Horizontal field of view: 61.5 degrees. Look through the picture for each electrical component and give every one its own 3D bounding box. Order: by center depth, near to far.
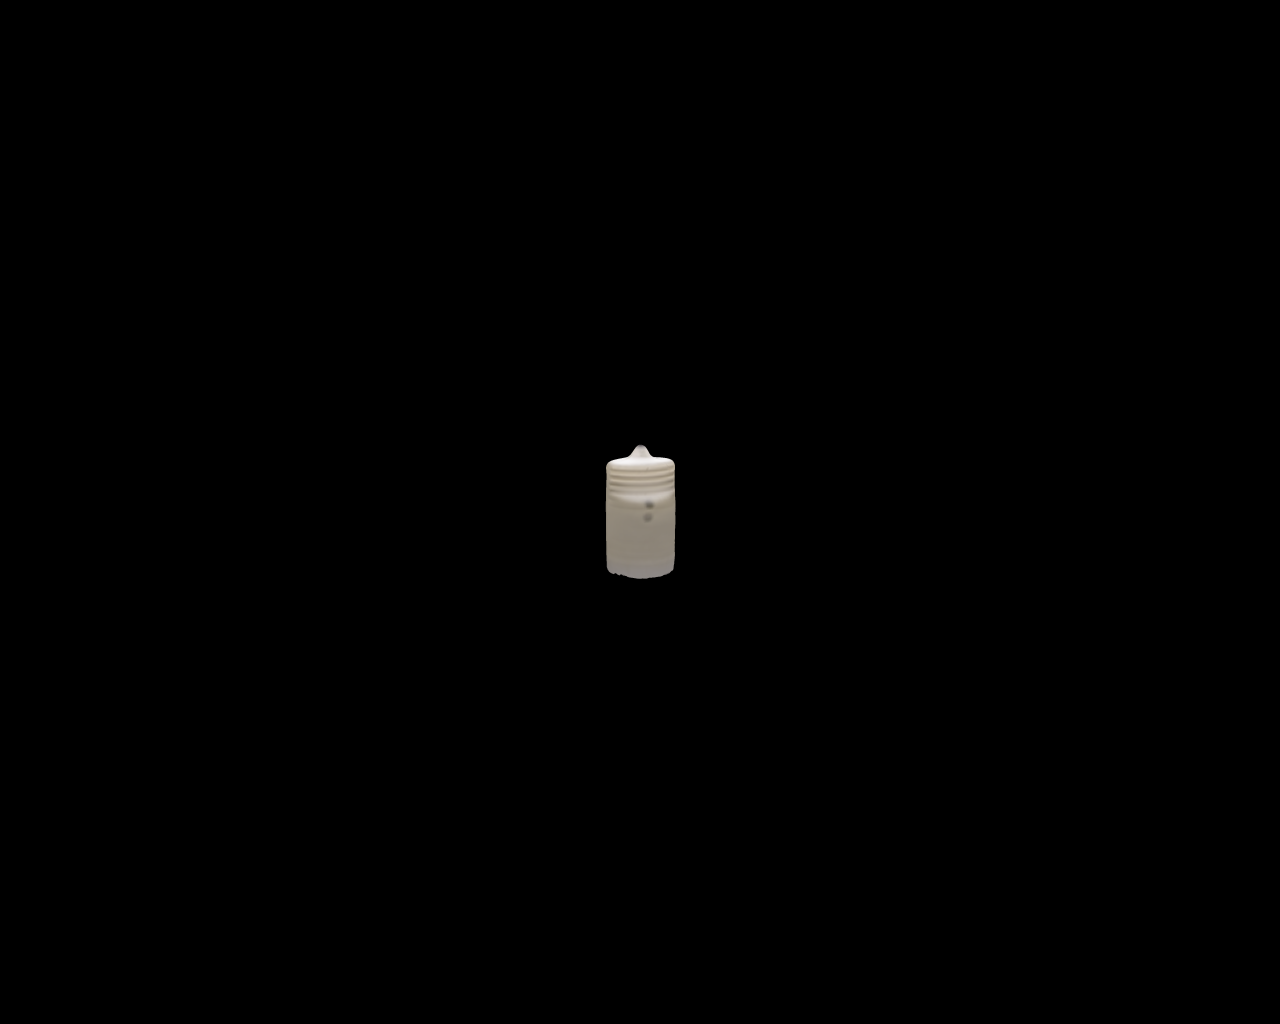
[{"bbox_3d":[0.001,-0.003,0.650,0.043,0.080,0.043,0,14,0],"label":"electrical component"}]
